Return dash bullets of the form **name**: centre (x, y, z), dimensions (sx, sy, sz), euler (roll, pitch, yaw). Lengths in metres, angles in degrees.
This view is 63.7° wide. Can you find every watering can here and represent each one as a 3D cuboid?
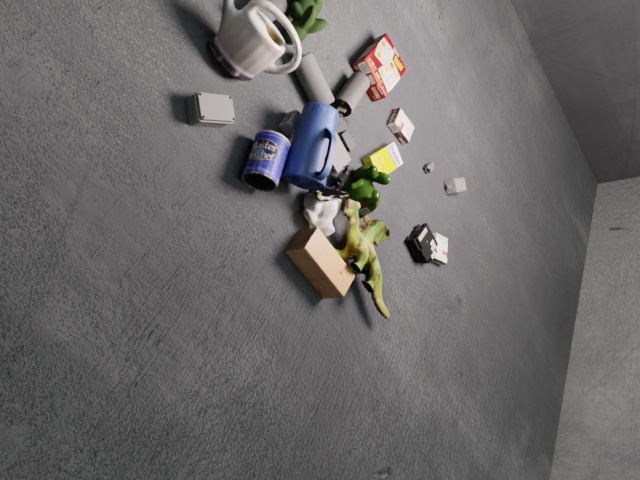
- **watering can**: centre (-0.207, -0.564, 1.370), dimensions (0.343, 0.222, 0.106), euler (42, 35, -28)

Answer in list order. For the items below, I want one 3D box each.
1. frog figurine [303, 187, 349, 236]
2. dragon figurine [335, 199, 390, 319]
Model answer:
- **frog figurine**: centre (0.005, -0.079, 1.576), dimensions (0.139, 0.123, 0.156), euler (-25, 137, -53)
- **dragon figurine**: centre (0.167, 0.039, 1.659), dimensions (0.247, 0.122, 0.404), euler (-53, 123, -29)
